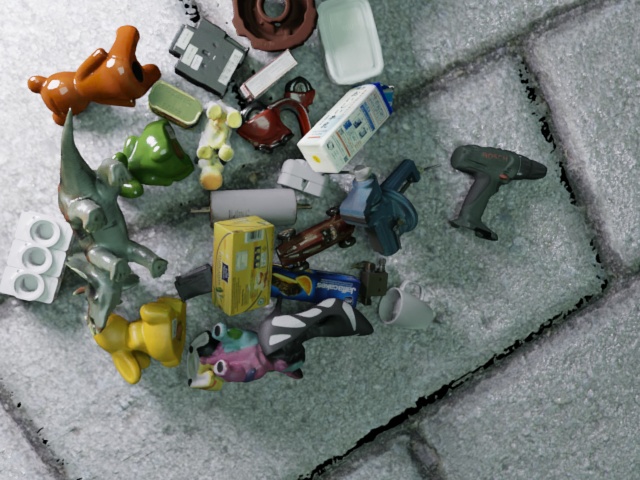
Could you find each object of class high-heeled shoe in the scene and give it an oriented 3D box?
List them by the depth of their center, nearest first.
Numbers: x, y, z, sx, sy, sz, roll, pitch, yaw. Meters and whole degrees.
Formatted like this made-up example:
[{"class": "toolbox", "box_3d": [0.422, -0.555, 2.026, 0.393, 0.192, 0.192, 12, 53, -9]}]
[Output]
[{"class": "high-heeled shoe", "box_3d": [0.000, 0.187, 1.049, 0.249, 0.145, 0.086, 18, 133, -15]}]

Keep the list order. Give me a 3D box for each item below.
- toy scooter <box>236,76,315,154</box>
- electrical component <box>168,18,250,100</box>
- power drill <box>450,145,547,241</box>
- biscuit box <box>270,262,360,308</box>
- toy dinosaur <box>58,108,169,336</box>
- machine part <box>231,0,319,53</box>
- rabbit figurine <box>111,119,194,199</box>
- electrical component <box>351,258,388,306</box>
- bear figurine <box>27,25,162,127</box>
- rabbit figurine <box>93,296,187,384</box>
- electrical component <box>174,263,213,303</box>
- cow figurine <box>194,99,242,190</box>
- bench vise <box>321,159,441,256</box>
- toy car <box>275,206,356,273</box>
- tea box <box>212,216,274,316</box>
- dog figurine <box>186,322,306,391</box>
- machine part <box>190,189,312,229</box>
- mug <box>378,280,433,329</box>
[{"class": "toy scooter", "box_3d": [-0.071, -0.230, 1.076, 0.184, 0.075, 0.135, -34, 104, -14]}, {"class": "electrical component", "box_3d": [-0.218, -0.352, 1.031, 0.134, 0.058, 0.115, 30, 86, -15]}, {"class": "power drill", "box_3d": [0.390, -0.105, 1.206, 0.232, 0.086, 0.207, 18, 95, -14]}, {"class": "biscuit box", "box_3d": [-0.020, 0.093, 1.114, 0.203, 0.059, 0.062, 9, 99, -9]}, {"class": "toy dinosaur", "box_3d": [-0.387, -0.034, 0.922, 0.131, 0.192, 0.404, -35, 127, -45]}, {"class": "machine part", "box_3d": [-0.086, -0.447, 1.029, 0.179, 0.056, 0.179, 2, 104, 8]}, {"class": "rabbit figurine", "box_3d": [-0.336, -0.127, 0.990, 0.170, 0.159, 0.121, -27, 112, 5]}, {"class": "electrical component", "box_3d": [0.106, 0.090, 1.171, 0.078, 0.045, 0.102, -6, 100, -39]}, {"class": "bear figurine", "box_3d": [-0.408, -0.288, 0.974, 0.196, 0.132, 0.120, -10, 137, 15]}, {"class": "rabbit figurine", "box_3d": [-0.352, 0.185, 1.039, 0.173, 0.122, 0.162, 3, 105, -1]}, {"class": "electrical component", "box_3d": [-0.225, 0.077, 1.065, 0.119, 0.075, 0.047, -22, 101, -7]}, {"class": "cow figurine", "box_3d": [-0.207, -0.185, 1.042, 0.068, 0.098, 0.167, 9, 110, -24]}, {"class": "bench vise", "box_3d": [0.140, -0.095, 1.113, 0.240, 0.129, 0.223, -48, 120, -29]}, {"class": "toy car", "box_3d": [-0.002, -0.003, 1.095, 0.202, 0.053, 0.089, -26, 103, -37]}, {"class": "tea box", "box_3d": [-0.146, 0.048, 1.016, 0.098, 0.068, 0.169, -10, 117, -40]}, {"class": "dog figurine", "box_3d": [-0.137, 0.243, 1.091, 0.219, 0.191, 0.108, 15, 53, -39]}, {"class": "machine part", "box_3d": [-0.135, -0.063, 1.072, 0.243, 0.079, 0.079, -2, 96, -15]}, {"class": "mug", "box_3d": [0.198, 0.146, 1.186, 0.107, 0.081, 0.109, 23, 84, -28]}]
